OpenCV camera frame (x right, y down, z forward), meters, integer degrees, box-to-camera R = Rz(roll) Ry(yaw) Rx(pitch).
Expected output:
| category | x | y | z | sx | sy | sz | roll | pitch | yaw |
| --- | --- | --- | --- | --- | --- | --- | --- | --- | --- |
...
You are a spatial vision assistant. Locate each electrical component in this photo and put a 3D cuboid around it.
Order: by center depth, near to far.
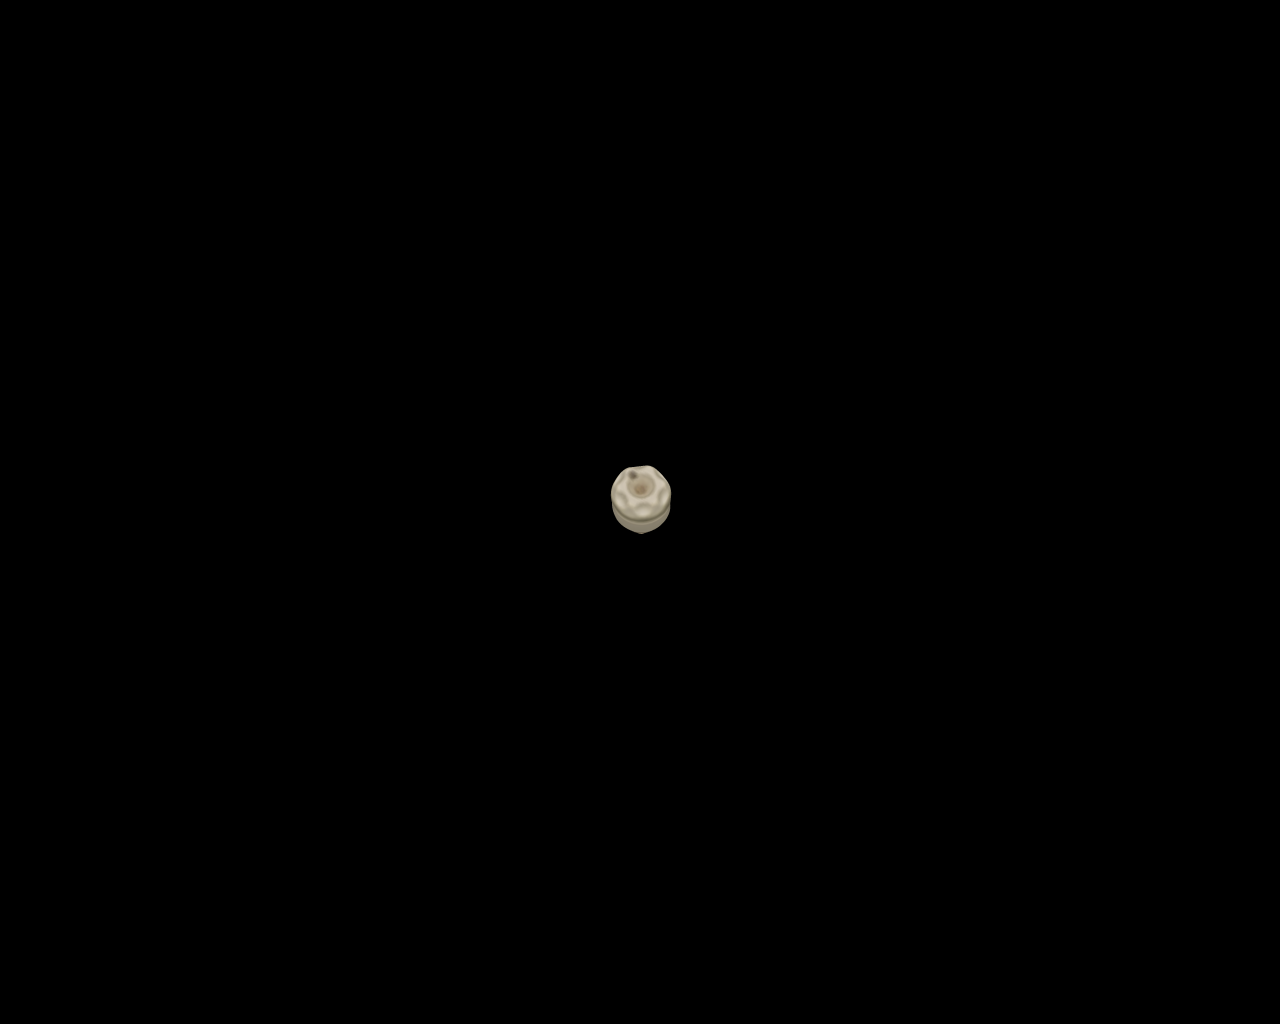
| category | x | y | z | sx | sy | sz | roll | pitch | yaw |
| --- | --- | --- | --- | --- | --- | --- | --- | --- | --- |
| electrical component | 0.001 | -0.003 | 0.650 | 0.035 | 0.035 | 0.061 | 0 | -25 | 0 |
